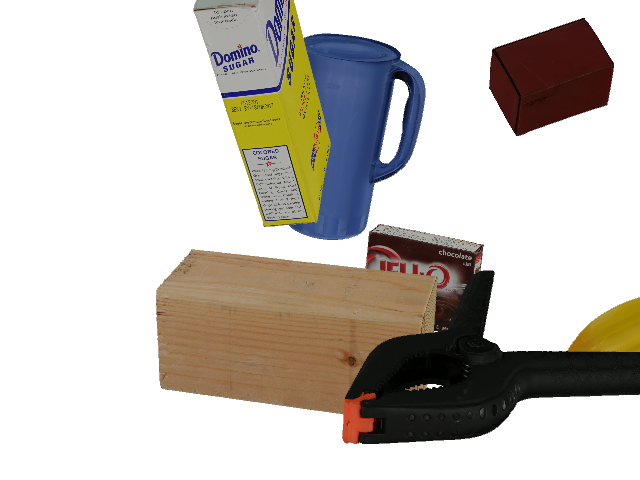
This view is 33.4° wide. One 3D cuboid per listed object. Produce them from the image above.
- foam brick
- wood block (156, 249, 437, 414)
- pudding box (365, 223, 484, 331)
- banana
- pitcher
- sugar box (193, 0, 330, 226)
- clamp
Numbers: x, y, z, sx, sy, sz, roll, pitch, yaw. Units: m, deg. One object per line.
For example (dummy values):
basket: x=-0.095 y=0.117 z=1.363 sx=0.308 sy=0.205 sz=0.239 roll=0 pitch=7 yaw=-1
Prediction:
foam brick: x=0.175 y=-0.125 z=0.814 sx=0.078 sy=0.051 sz=0.053 roll=-19 pitch=-30 yaw=-5
wood block: x=-0.017 y=0.074 z=0.849 sx=0.206 sy=0.091 sz=0.090 roll=6 pitch=23 yaw=12
pudding box: x=0.101 y=0.038 z=1.060 sx=0.114 sy=0.090 sz=0.039 roll=10 pitch=21 yaw=18
banana: x=0.267 y=0.061 z=0.759 sx=0.198 sy=0.037 sz=0.069 roll=-2 pitch=33 yaw=-1
pitcher: x=0.028 y=-0.126 z=1.324 sx=0.144 sy=0.243 sz=0.149 roll=-4 pitch=25 yaw=-22
sugar box: x=-0.033 y=-0.104 z=0.707 sx=0.048 sy=0.176 sz=0.093 roll=-3 pitch=44 yaw=11
clamp: x=0.091 y=0.074 z=0.662 sx=0.209 sy=0.036 sz=0.165 roll=-13 pitch=27 yaw=-30
